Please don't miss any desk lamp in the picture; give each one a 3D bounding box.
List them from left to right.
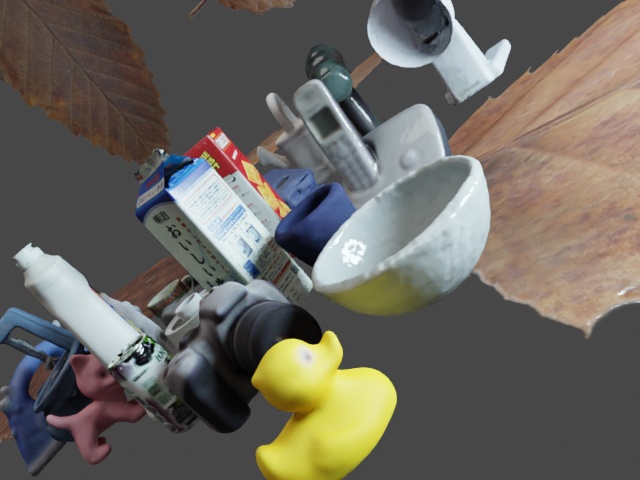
[{"bbox_3d":[0.178,-0.315,0.870,0.117,0.214,0.203,-28,20,38],"label":"desk lamp"}]

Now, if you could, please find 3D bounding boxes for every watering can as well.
[{"bbox_3d":[-0.046,-0.202,1.128,0.173,0.194,0.100,-42,16,-3],"label":"watering can"}]

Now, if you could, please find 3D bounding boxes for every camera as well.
[{"bbox_3d":[-0.069,0.097,0.530,0.143,0.101,0.136,-48,17,-23],"label":"camera"}]

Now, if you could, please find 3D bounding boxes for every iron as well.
[{"bbox_3d":[-0.447,0.245,0.946,0.118,0.141,0.258,-35,17,21],"label":"iron"}]

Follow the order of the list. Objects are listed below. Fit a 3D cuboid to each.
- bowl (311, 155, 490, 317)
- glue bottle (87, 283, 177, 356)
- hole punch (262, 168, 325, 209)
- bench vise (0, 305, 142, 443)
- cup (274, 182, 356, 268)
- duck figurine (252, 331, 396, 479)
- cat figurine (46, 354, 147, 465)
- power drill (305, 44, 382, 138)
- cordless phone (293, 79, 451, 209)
[{"bbox_3d":[0.077,0.009,0.476,0.167,0.075,0.167,-37,16,13],"label":"bowl"},{"bbox_3d":[-0.271,0.121,0.808,0.037,0.173,0.078,-38,16,10],"label":"glue bottle"},{"bbox_3d":[-0.062,-0.091,1.053,0.101,0.091,0.109,-25,22,44],"label":"hole punch"},{"bbox_3d":[-0.380,0.162,0.865,0.121,0.220,0.208,-22,24,49],"label":"bench vise"},{"bbox_3d":[0.006,0.002,0.627,0.092,0.095,0.117,-48,17,-25],"label":"cup"},{"bbox_3d":[-0.010,0.109,0.385,0.105,0.086,0.077,-44,16,-13],"label":"duck figurine"},{"bbox_3d":[-0.288,0.199,0.737,0.128,0.118,0.067,-49,18,-27],"label":"cat figurine"},{"bbox_3d":[0.049,-0.240,0.978,0.075,0.209,0.229,-37,16,12],"label":"power drill"},{"bbox_3d":[0.060,-0.131,0.695,0.147,0.185,0.094,-31,18,31],"label":"cordless phone"}]
